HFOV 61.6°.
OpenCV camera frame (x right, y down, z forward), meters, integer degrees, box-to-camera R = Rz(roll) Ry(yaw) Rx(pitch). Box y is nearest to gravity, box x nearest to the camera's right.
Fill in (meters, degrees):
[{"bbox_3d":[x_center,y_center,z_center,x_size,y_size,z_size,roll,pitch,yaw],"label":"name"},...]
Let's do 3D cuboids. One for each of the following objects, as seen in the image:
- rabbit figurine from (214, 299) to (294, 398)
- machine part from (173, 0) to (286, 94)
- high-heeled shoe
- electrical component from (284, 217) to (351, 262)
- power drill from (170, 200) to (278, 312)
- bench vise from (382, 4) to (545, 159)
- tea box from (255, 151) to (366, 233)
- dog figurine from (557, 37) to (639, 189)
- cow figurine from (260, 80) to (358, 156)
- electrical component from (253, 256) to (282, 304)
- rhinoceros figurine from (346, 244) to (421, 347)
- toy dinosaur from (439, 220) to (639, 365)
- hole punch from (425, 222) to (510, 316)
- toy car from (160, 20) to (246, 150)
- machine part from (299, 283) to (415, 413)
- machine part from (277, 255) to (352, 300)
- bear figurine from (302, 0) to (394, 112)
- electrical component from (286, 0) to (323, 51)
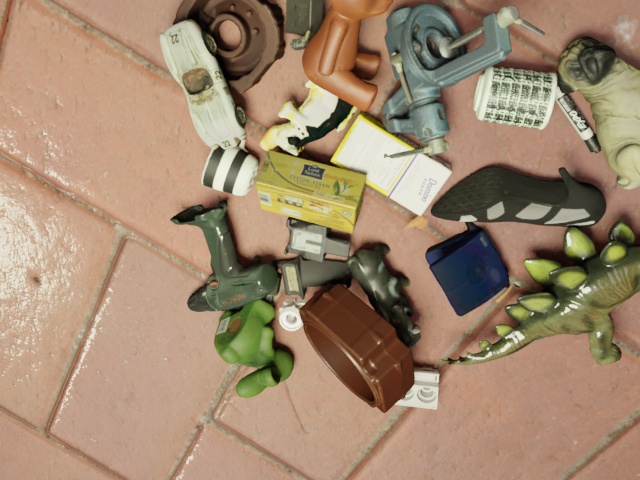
[{"bbox_3d":[-0.108,0.217,1.026,0.121,0.159,0.170,-33,119,22],"label":"rabbit figurine"},{"bbox_3d":[-0.142,-0.324,0.851,0.180,0.056,0.179,6,116,12],"label":"machine part"},{"bbox_3d":[0.318,-0.049,0.867,0.249,0.086,0.145,-14,140,36],"label":"high-heeled shoe"},{"bbox_3d":[-0.002,-0.003,0.956,0.119,0.048,0.074,8,114,10],"label":"electrical component"},{"bbox_3d":[-0.199,0.038,0.995,0.232,0.086,0.207,-9,104,34],"label":"power drill"},{"bbox_3d":[0.174,-0.236,0.744,0.241,0.129,0.223,-13,81,56],"label":"bench vise"},{"bbox_3d":[-0.014,-0.079,0.894,0.170,0.068,0.098,15,157,5],"label":"tea box"},{"bbox_3d":[0.412,-0.179,0.770,0.191,0.121,0.172,28,113,16],"label":"dog figurine"},{"bbox_3d":[-0.019,-0.191,0.875,0.098,0.068,0.167,41,116,-12],"label":"cow figurine"},{"bbox_3d":[-0.107,0.078,1.028,0.063,0.021,0.093,14,115,8],"label":"electrical component"},{"bbox_3d":[0.117,0.097,0.936,0.073,0.112,0.190,-27,96,19],"label":"rhinoceros figurine"},{"bbox_3d":[0.411,0.093,0.852,0.198,0.105,0.471,42,108,-15],"label":"toy dinosaur"},{"bbox_3d":[0.248,0.052,0.900,0.116,0.092,0.142,-29,99,18],"label":"hole punch"},{"bbox_3d":[-0.180,-0.237,0.839,0.074,0.056,0.201,-14,109,22],"label":"toy car"},{"bbox_3d":[0.061,0.186,0.923,0.201,0.087,0.201,38,156,34],"label":"machine part"},{"bbox_3d":[-0.007,0.066,0.991,0.139,0.039,0.084,-7,107,17],"label":"machine part"},{"bbox_3d":[0.053,-0.299,0.741,0.132,0.120,0.195,20,136,-13],"label":"bear figurine"},{"bbox_3d":[-0.027,-0.338,0.806,0.078,0.045,0.102,31,126,38],"label":"electrical component"}]
